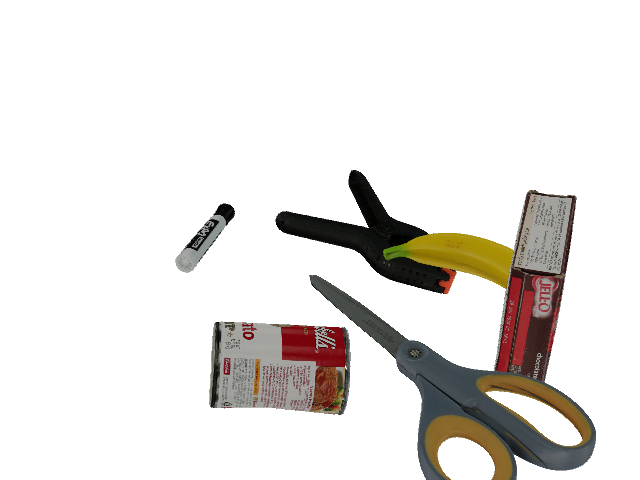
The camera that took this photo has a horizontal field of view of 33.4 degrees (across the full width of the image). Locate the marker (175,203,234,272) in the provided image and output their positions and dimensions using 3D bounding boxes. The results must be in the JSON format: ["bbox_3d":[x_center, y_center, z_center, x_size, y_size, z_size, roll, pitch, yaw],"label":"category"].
[{"bbox_3d":[-0.110,-0.005,1.036,0.020,0.020,0.121,0,26,17],"label":"marker"}]

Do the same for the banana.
[{"bbox_3d":[0.156,0.027,1.036,0.198,0.037,0.069,16,45,42],"label":"banana"}]

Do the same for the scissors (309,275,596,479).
[{"bbox_3d":[0.045,0.078,0.567,0.202,0.016,0.096,22,45,32],"label":"scissors"}]

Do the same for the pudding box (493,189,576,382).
[{"bbox_3d":[0.149,0.030,0.735,0.039,0.090,0.113,10,33,10],"label":"pudding box"}]

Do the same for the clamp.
[{"bbox_3d":[0.061,-0.001,1.247,0.210,0.036,0.164,39,43,26],"label":"clamp"}]

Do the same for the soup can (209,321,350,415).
[{"bbox_3d":[-0.033,0.098,0.821,0.102,0.068,0.068,4,0,-7],"label":"soup can"}]
